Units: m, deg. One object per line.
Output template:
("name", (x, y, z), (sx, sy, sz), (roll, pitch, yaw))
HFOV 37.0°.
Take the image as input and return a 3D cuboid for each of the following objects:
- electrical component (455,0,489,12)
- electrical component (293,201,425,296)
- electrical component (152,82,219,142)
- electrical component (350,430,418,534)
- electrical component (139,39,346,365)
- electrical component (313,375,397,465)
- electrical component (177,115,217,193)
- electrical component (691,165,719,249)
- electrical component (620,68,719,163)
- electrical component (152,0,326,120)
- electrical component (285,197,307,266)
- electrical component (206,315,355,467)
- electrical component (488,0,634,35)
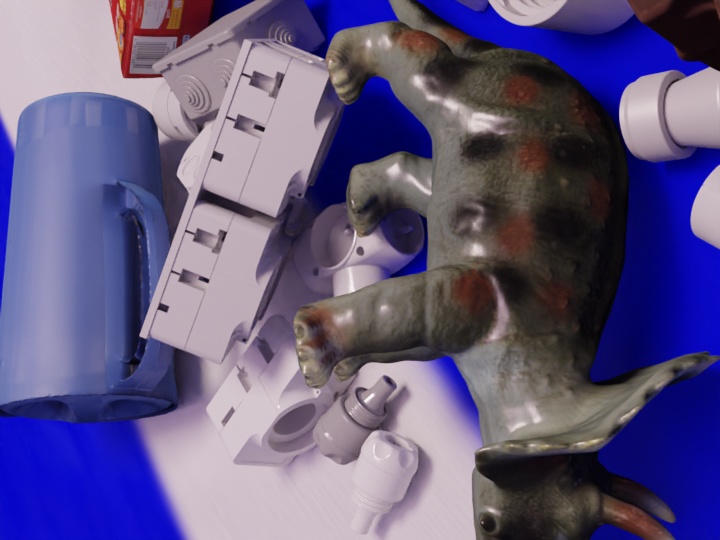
("electrical component", (0.045, -0.213, 0.671), (0.096, 0.061, 0.061), (43, 111, 42))
("electrical component", (0.000, 0.000, 0.675), (0.077, 0.044, 0.079), (-24, 64, 40))
("electrical component", (-0.127, -0.125, 0.830), (0.047, 0.055, 0.055), (5, 84, 50))
("electrical component", (0.010, 0.128, 0.641), (0.035, 0.035, 0.061), (34, 107, 44))
("electrical component", (-0.066, -0.045, 0.671), (0.105, 0.060, 0.186), (-70, 2, -77))
("electrical component", (0.000, 0.089, 0.661), (0.061, 0.035, 0.035), (-50, 49, 21))
("electrical component", (-0.087, -0.074, 0.764), (0.080, 0.051, 0.080), (-34, 34, 28))
("electrical component", (0.195, -0.016, 0.482), (0.081, 0.043, 0.043), (39, 108, 43))
("electrical component", (0.163, -0.077, 0.529), (0.055, 0.045, 0.045), (-4, 77, 45))
("electrical component", (-0.084, -0.155, 0.767), (0.100, 0.099, 0.048), (-12, 116, 43))
("electrical component", (-0.057, -0.026, 0.748), (0.061, 0.035, 0.035), (-55, 48, 18))
("electrical component", (-0.051, 0.083, 0.702), (0.089, 0.050, 0.055), (-54, 48, 22))
("electrical component", (0.104, -0.181, 0.577), (0.108, 0.060, 0.108), (21, 114, 58))
